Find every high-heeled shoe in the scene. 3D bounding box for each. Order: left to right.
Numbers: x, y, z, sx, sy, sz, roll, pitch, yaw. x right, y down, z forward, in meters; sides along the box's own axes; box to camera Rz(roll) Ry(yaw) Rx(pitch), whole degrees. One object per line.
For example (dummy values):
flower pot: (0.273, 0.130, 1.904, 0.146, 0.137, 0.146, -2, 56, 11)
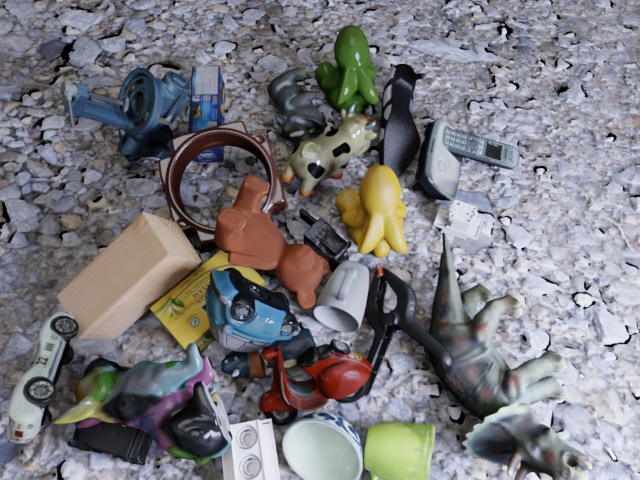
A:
high-heeled shoe: (0.140, -0.233, 1.068, 0.086, 0.145, 0.248, 19, 91, -23)

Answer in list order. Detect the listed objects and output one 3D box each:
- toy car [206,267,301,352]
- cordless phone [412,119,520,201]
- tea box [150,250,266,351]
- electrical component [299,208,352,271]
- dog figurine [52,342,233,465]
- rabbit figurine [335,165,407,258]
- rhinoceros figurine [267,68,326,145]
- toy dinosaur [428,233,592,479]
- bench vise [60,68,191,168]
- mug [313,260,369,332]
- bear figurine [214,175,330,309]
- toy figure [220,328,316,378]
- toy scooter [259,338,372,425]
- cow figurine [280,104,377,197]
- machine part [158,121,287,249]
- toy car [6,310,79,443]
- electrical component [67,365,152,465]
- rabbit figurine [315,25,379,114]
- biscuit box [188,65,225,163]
toy car: (-0.116, 0.119, 0.829, 0.103, 0.161, 0.109, -53, 33, 11)
cordless phone: (0.273, -0.135, 0.999, 0.184, 0.088, 0.146, 14, 66, 3)
tea box: (-0.183, 0.101, 0.904, 0.169, 0.068, 0.098, -42, 70, -18)
electrical component: (-0.002, -0.003, 0.945, 0.119, 0.074, 0.048, 39, 71, 13)
dog figurine: (-0.251, 0.243, 0.758, 0.219, 0.108, 0.191, -20, 69, -3)
rabbit figurine: (0.091, -0.050, 0.912, 0.122, 0.173, 0.162, 1, 61, -3)
rhinoceros figurine: (-0.047, -0.255, 1.066, 0.112, 0.073, 0.190, -19, 65, -9)
toy dinosaur: (0.245, 0.188, 0.832, 0.192, 0.131, 0.405, -29, 61, -12)
bench vise: (-0.354, -0.225, 0.965, 0.224, 0.240, 0.129, -32, 69, 32)
mug: (0.042, 0.081, 0.892, 0.081, 0.109, 0.107, 14, 53, 12)
bear figurine: (-0.067, 0.011, 0.853, 0.196, 0.132, 0.120, 31, 52, 1)
toy figure: (-0.083, 0.188, 0.866, 0.154, 0.064, 0.057, -19, 104, -2)
toy scooter: (-0.018, 0.199, 0.810, 0.184, 0.135, 0.075, -22, 26, 1)
cow figurine: (0.026, -0.171, 0.991, 0.085, 0.127, 0.195, 45, 50, 16)
machine part: (-0.172, -0.097, 0.957, 0.201, 0.087, 0.201, -16, 83, -6)
toy car: (-0.387, 0.184, 0.755, 0.056, 0.073, 0.202, 14, 34, -18)
electrical component: (-0.307, 0.267, 0.834, 0.115, 0.058, 0.134, 12, 66, 5)
rabbit figurine: (0.053, -0.325, 1.043, 0.121, 0.170, 0.159, -6, 64, -1)
biscuit box: (-0.225, -0.252, 1.075, 0.059, 0.062, 0.203, -3, 65, -1)
